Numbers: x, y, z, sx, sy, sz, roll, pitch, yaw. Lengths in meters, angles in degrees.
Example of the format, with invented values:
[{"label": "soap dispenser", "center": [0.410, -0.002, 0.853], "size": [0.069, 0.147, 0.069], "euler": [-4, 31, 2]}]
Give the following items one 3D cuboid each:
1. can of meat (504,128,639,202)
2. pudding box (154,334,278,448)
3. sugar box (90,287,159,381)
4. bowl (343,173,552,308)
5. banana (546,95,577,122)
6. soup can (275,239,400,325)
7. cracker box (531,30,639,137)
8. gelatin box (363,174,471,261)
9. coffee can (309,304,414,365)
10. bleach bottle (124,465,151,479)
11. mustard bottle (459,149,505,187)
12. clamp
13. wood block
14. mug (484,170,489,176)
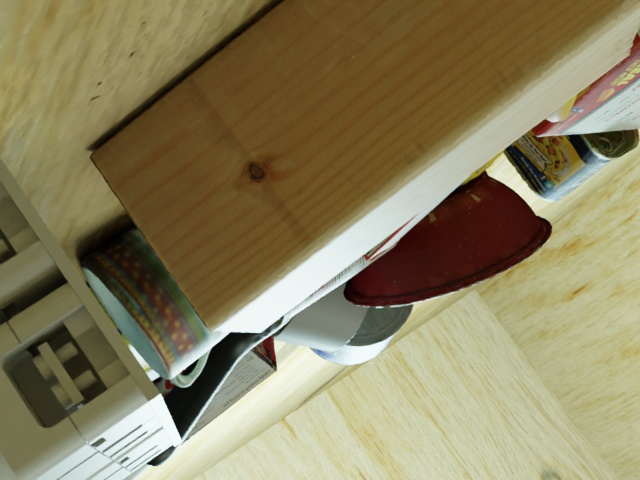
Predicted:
[{"label": "can of meat", "center": [0.191, -0.091, 0.859], "size": [0.057, 0.102, 0.084], "euler": [-29, 170, -36]}, {"label": "pudding box", "center": [-0.087, 0.098, 0.846], "size": [0.114, 0.039, 0.090], "euler": [-41, -154, 17]}, {"label": "sugar box", "center": [-0.134, 0.072, 0.661], "size": [0.093, 0.048, 0.176], "euler": [-34, 169, -17]}, {"label": "bowl", "center": [0.085, -0.009, 0.785], "size": [0.162, 0.055, 0.162], "euler": [-19, -167, 5]}, {"label": "banana", "center": [0.175, -0.145, 0.648], "size": [0.198, 0.069, 0.037], "euler": [-50, -167, 47]}, {"label": "soup can", "center": [-0.005, 0.001, 0.708], "size": [0.102, 0.068, 0.068], "euler": [-33, 170, -18]}, {"label": "cracker box", "center": [0.261, -0.150, 0.767], "size": [0.213, 0.072, 0.164], "euler": [-9, 156, -37]}, {"label": "gelatin box", "center": [0.038, -0.042, 0.634], "size": [0.030, 0.073, 0.089], "euler": [-28, 167, -44]}, {"label": "coffee can", "center": [0.030, 0.058, 0.999], "size": [0.102, 0.103, 0.140], "euler": [-35, 170, -10]}, {"label": "bleach bottle", "center": [-0.151, 0.161, 0.946], "size": [0.251, 0.068, 0.102], "euler": [-40, -171, 14]}, {"label": "mustard bottle", "center": [0.093, -0.085, 0.667], "size": [0.096, 0.058, 0.191], "euler": [-33, 171, -5]}, {"label": "clamp", "center": [-0.062, 0.065, 0.766], "size": [0.210, 0.036, 0.164], "euler": [-41, -160, 7]}, {"label": "wood block", "center": [0.021, -0.058, 0.447], "size": [0.206, 0.091, 0.090], "euler": [-37, 170, 6]}, {"label": "mug", "center": [0.100, -0.025, 0.907], "size": [0.117, 0.081, 0.093], "euler": [-43, 168, 36]}]
